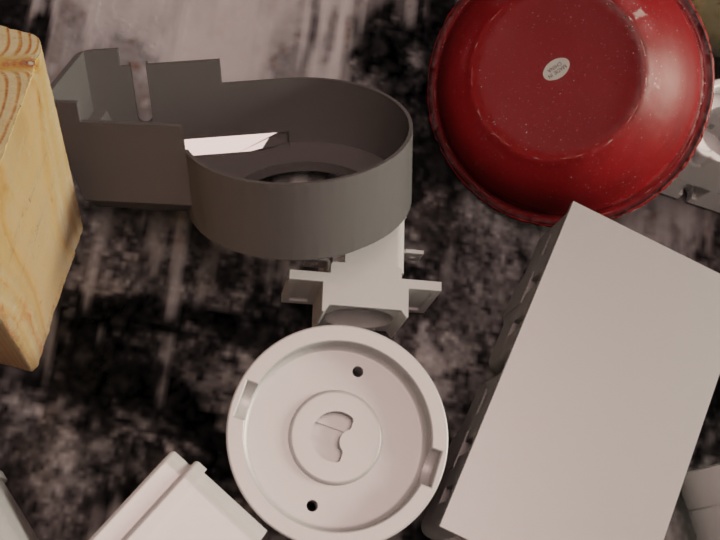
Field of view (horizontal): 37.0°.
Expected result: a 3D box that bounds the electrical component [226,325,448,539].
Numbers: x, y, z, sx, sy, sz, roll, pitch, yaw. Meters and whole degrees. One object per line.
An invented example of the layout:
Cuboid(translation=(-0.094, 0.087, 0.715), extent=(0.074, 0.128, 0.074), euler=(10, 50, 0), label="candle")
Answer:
Cuboid(translation=(-0.015, 0.087, 0.543), extent=(0.108, 0.060, 0.108), euler=(3, 73, -9), label="electrical component")

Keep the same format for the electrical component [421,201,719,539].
Cuboid(translation=(0.118, 0.074, 0.571), extent=(0.105, 0.060, 0.186), euler=(26, 71, -2), label="electrical component")

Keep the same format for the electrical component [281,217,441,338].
Cuboid(translation=(0.000, 0.000, 0.583), extent=(0.081, 0.042, 0.063), euler=(5, 69, -10), label="electrical component")

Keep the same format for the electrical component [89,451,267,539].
Cuboid(translation=(-0.104, 0.145, 0.501), extent=(0.057, 0.078, 0.113), euler=(42, 71, 0), label="electrical component")

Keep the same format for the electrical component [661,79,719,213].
Cuboid(translation=(0.207, -0.074, 0.632), extent=(0.095, 0.059, 0.053), euler=(18, 71, -5), label="electrical component")

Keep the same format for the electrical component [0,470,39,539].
Cuboid(translation=(-0.190, 0.121, 0.474), extent=(0.078, 0.113, 0.057), euler=(-32, 84, -17), label="electrical component")

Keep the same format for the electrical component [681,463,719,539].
Cuboid(translation=(0.238, 0.096, 0.591), extent=(0.138, 0.052, 0.073), euler=(-12, 76, -14), label="electrical component")
